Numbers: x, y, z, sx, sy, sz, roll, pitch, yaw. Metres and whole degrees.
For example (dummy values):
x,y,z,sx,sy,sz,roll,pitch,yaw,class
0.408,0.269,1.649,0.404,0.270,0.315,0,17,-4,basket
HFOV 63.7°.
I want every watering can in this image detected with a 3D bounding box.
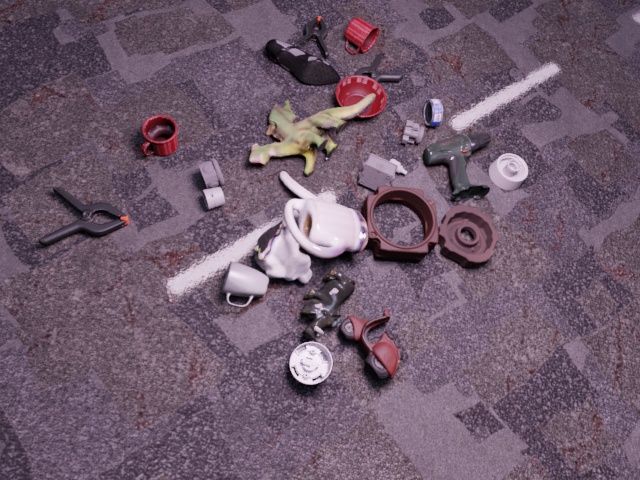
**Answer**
x,y,z,sx,sy,sz,roll,pitch,yaw,class
0.004,-0.069,1.378,0.224,0.102,0.356,12,35,-24,watering can

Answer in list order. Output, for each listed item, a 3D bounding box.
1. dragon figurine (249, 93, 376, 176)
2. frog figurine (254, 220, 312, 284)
x,y,z,sx,sy,sz,roll,pitch,yaw,class
-0.046,-0.344,1.514,0.245,0.120,0.415,35,69,18,dragon figurine
-0.088,0.042,1.343,0.157,0.121,0.140,41,50,-29,frog figurine
